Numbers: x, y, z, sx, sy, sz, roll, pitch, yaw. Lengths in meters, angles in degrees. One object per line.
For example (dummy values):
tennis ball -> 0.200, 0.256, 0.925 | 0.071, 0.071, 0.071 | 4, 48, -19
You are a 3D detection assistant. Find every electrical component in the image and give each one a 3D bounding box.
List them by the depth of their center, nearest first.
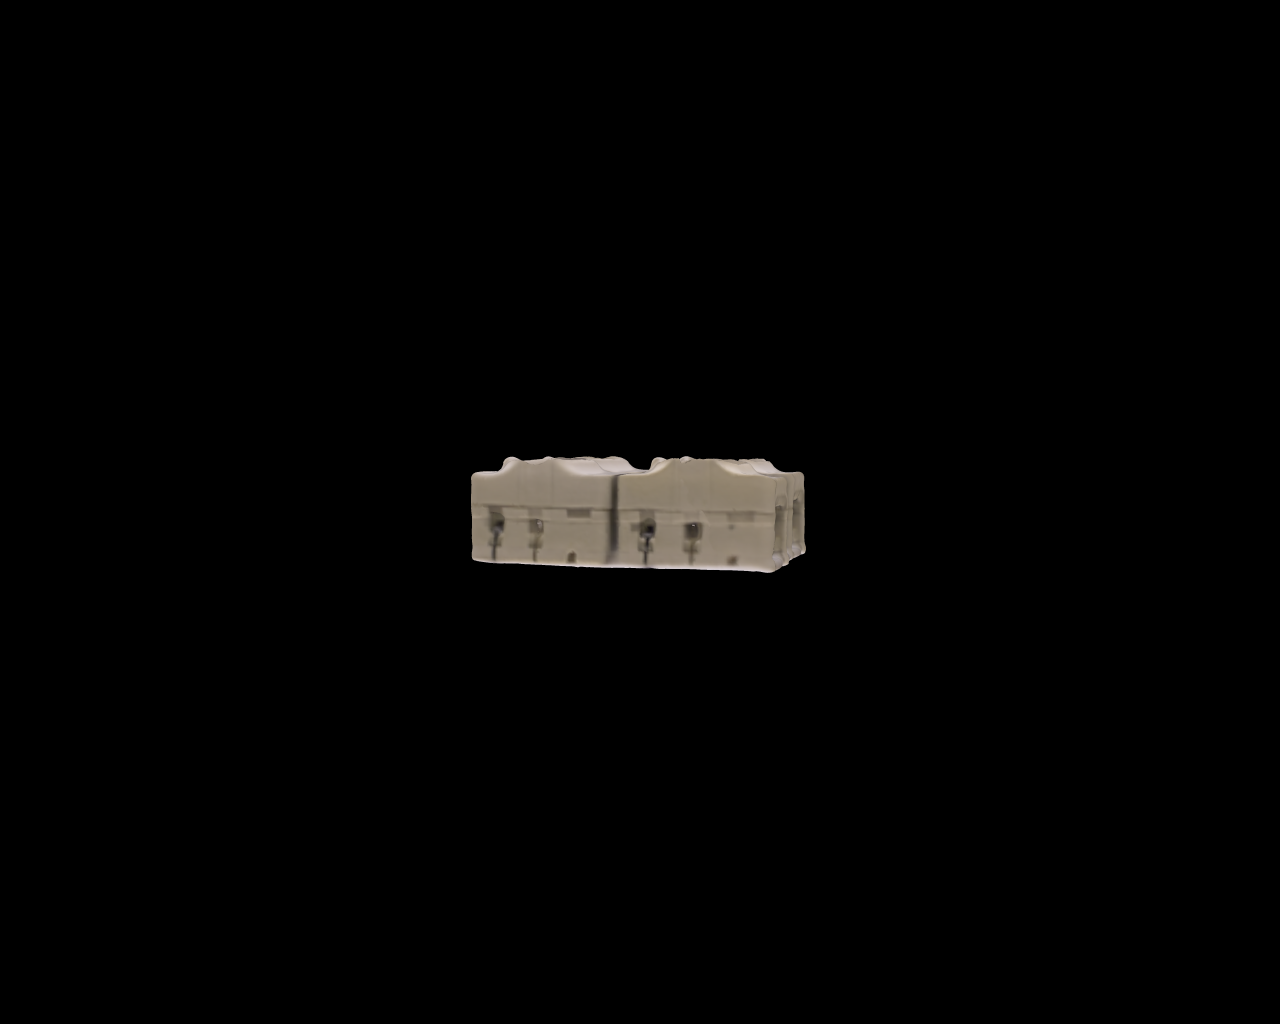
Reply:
electrical component -> 0.001, -0.003, 0.650 | 0.186, 0.060, 0.105 | 1, 4, 20
